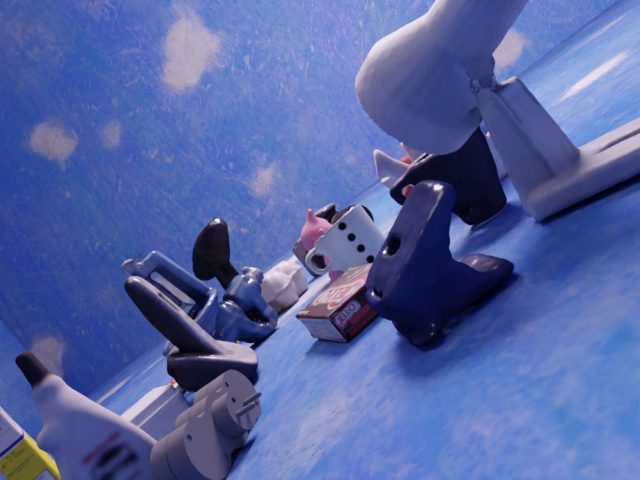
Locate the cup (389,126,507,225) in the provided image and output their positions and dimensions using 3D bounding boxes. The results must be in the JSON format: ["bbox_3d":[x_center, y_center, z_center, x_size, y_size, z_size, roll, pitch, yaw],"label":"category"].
[{"bbox_3d":[0.143,-0.055,0.613,0.117,0.095,0.092,-37,4,8],"label":"cup"}]

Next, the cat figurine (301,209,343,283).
[{"bbox_3d":[0.009,0.003,0.935,0.067,0.118,0.128,-37,4,-3],"label":"cat figurine"}]

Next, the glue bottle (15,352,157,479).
[{"bbox_3d":[-0.186,0.160,0.459,0.037,0.173,0.078,-32,7,47],"label":"glue bottle"}]

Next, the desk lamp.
[{"bbox_3d":[0.155,-0.128,0.482,0.203,0.213,0.118,-33,7,47],"label":"desk lamp"}]

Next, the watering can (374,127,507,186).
[{"bbox_3d":[0.152,-0.139,0.771,0.173,0.194,0.101,-38,5,-16],"label":"watering can"}]

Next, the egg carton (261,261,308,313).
[{"bbox_3d":[-0.095,0.102,1.051,0.150,0.069,0.107,-35,5,28],"label":"egg carton"}]

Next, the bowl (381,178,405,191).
[{"bbox_3d":[0.206,-0.137,1.119,0.167,0.075,0.167,-37,4,4],"label":"bowl"}]

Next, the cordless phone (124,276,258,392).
[{"bbox_3d":[-0.163,0.112,0.709,0.094,0.185,0.147,-38,5,-12],"label":"cordless phone"}]

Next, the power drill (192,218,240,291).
[{"bbox_3d":[-0.178,0.069,1.151,0.076,0.208,0.229,-40,5,-31],"label":"power drill"}]

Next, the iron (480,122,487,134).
[{"bbox_3d":[0.252,-0.201,0.977,0.118,0.141,0.259,-34,6,39],"label":"iron"}]

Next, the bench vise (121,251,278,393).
[{"bbox_3d":[-0.186,0.093,0.872,0.121,0.220,0.208,-34,5,34],"label":"bench vise"}]

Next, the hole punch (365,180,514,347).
[{"bbox_3d":[0.074,0.015,0.437,0.101,0.091,0.108,-37,4,-3],"label":"hole punch"}]

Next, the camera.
[{"bbox_3d":[0.029,-0.018,1.116,0.143,0.101,0.136,-41,5,-38],"label":"camera"}]

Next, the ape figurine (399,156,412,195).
[{"bbox_3d":[0.162,-0.097,0.930,0.078,0.092,0.076,-37,4,3],"label":"ape figurine"}]
